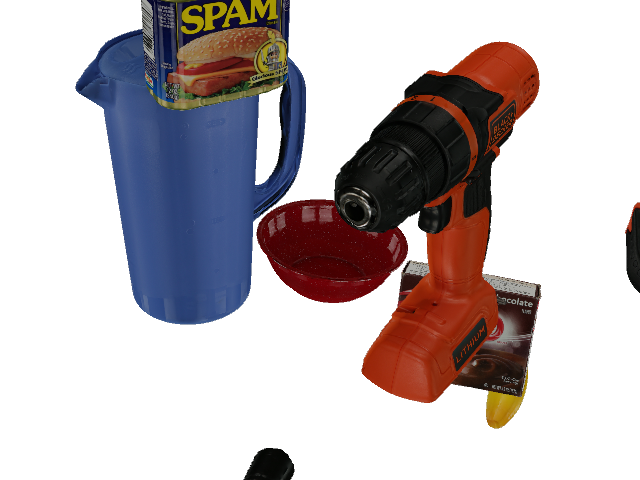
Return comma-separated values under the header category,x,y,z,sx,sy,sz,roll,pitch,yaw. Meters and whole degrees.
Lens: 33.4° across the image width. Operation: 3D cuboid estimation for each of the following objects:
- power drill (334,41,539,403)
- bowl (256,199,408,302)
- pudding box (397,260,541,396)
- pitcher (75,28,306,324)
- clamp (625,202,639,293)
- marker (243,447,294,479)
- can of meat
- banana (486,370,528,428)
category,x,y,z,sx,sy,sz,roll,pitch,yaw
power drill,0.063,-0.001,0.603,0.057,0.188,0.184,23,40,26
bowl,0.010,0.019,1.143,0.162,0.055,0.162,5,32,-3
pudding box,0.117,0.071,0.872,0.113,0.090,0.039,9,23,10
pitcher,-0.105,-0.054,0.916,0.149,0.243,0.144,14,35,20
clamp,0.267,0.037,0.701,0.120,0.039,0.171,-2,45,-19
marker,-0.036,0.120,0.420,0.020,0.020,0.121,0,23,19
can of meat,-0.069,-0.141,0.711,0.102,0.084,0.057,-15,40,-24
banana,0.184,0.122,1.129,0.069,0.037,0.198,-24,33,4
